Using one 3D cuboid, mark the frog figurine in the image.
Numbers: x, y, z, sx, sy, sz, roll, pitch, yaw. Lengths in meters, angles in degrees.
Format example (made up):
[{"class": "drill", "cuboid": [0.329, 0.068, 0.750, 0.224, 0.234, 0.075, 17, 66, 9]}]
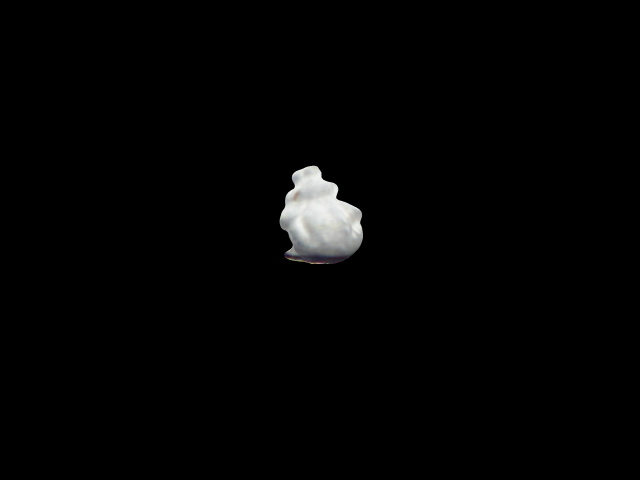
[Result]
[{"class": "frog figurine", "cuboid": [0.003, -0.043, 0.850, 0.137, 0.159, 0.123, 0, 6, 0]}]
